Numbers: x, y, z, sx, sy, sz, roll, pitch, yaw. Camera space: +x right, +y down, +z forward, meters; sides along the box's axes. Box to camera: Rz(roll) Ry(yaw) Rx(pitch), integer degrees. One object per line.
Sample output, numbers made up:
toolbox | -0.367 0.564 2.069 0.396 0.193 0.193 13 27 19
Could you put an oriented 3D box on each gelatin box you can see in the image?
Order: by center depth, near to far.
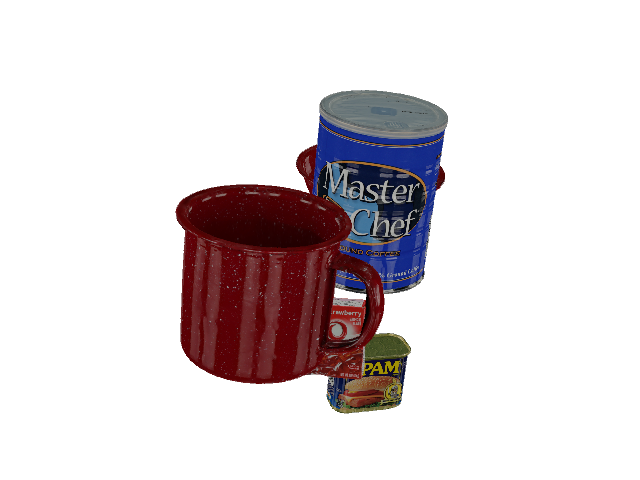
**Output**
gelatin box | -0.001 0.092 1.021 0.089 0.073 0.030 4 14 7

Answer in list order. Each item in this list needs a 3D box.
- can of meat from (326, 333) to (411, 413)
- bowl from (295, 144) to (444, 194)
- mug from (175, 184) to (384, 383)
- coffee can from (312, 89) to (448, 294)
can of meat | 0.060 0.171 1.375 0.102 0.084 0.057 -2 24 -18
bowl | 0.052 -0.056 1.162 0.162 0.055 0.162 4 27 -2
mug | -0.022 0.026 0.571 0.117 0.081 0.093 13 24 16
coffee can | 0.044 -0.041 0.874 0.103 0.140 0.103 5 24 -2
